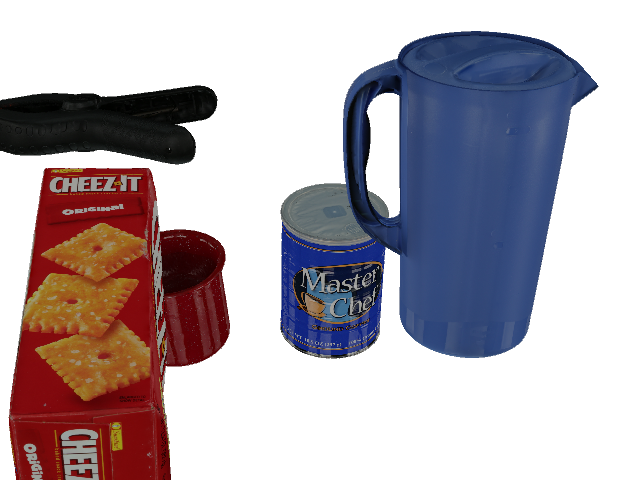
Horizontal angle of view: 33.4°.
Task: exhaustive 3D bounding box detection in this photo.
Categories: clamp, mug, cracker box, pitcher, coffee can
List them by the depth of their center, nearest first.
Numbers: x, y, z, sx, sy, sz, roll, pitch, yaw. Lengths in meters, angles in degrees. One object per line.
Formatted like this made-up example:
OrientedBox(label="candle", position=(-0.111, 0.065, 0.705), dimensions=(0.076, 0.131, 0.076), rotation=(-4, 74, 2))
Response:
OrientedBox(label="cracker box", position=(-0.118, 0.081, 0.582), dimensions=(0.072, 0.164, 0.214), rotation=(-2, 34, -8))
OrientedBox(label="clamp", position=(-0.153, -0.084, 0.737), dimensions=(0.171, 0.039, 0.120), rotation=(6, 18, 10))
OrientedBox(label="pitcher", position=(0.111, -0.033, 0.836), dimensions=(0.149, 0.243, 0.144), rotation=(23, 35, 34))
OrientedBox(label="mug", position=(-0.124, 0.044, 0.894), dimensions=(0.093, 0.081, 0.117), rotation=(-17, 37, -15))
OrientedBox(label="coffee can", position=(0.012, 0.029, 1.046), dimensions=(0.103, 0.140, 0.103), rotation=(1, 34, -1))
